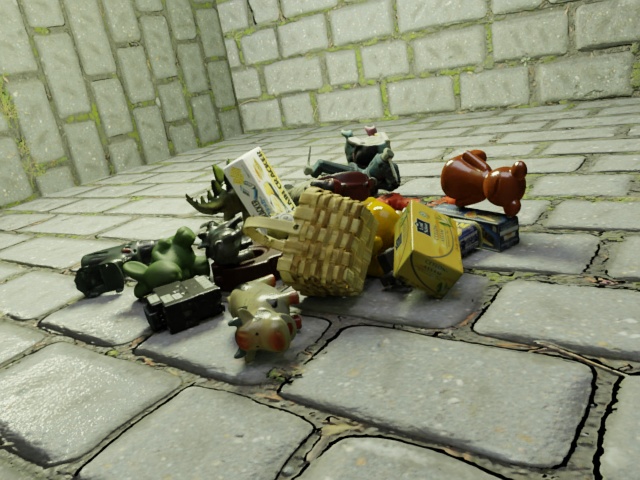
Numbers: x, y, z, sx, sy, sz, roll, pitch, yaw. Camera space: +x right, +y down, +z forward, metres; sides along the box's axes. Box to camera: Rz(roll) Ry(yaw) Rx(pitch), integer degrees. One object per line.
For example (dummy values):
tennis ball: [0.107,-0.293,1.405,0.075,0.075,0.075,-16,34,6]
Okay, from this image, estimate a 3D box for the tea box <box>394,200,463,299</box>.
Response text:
tea box: [0.186,0.012,0.935,0.098,0.068,0.170,24,34,-9]

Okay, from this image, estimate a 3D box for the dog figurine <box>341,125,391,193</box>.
dog figurine: [0.134,-0.205,1.524,0.108,0.218,0.192,-17,37,-13]

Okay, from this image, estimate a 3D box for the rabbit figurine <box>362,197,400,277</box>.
rabbit figurine: [0.090,0.016,1.068,0.173,0.121,0.163,-28,31,-9]

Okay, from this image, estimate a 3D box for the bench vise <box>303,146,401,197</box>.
bench vise: [0.079,-0.163,1.379,0.240,0.129,0.223,14,-29,-21]

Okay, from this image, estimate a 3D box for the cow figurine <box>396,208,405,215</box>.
cow figurine: [0.142,-0.045,1.196,0.168,0.098,0.068,4,17,38]

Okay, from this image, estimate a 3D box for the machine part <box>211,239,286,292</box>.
machine part: [-0.145,0.049,1.138,0.179,0.056,0.179,-11,19,4]

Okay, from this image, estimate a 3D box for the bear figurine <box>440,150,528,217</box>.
bear figurine: [0.348,-0.120,1.093,0.132,0.120,0.196,-10,17,-39]

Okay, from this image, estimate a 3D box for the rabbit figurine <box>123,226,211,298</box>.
rabbit figurine: [-0.324,0.056,1.112,0.159,0.121,0.170,-16,15,2]

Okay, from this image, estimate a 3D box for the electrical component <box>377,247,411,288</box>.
electrical component: [0.150,0.047,0.972,0.102,0.078,0.045,-18,-5,-38]

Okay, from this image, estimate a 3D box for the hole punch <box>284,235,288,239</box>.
hole punch: [-0.002,-0.004,1.200,0.142,0.092,0.116,-27,-4,-35]

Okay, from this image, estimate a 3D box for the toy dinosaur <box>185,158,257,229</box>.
toy dinosaur: [-0.232,-0.121,1.470,0.105,0.198,0.471,-8,16,17]

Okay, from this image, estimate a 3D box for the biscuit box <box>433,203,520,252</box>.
biscuit box: [0.312,-0.030,1.117,0.063,0.059,0.203,-20,21,-28]

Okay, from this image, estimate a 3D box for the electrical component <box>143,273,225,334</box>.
electrical component: [-0.255,0.117,0.992,0.134,0.058,0.115,-18,18,-22]

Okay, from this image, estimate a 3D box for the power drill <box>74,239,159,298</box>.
power drill: [-0.466,0.054,1.264,0.232,0.085,0.207,-11,22,3]

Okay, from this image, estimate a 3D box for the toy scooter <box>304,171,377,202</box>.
toy scooter: [0.041,-0.098,1.089,0.135,0.075,0.184,-12,-3,-8]

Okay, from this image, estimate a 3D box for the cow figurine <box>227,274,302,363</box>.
cow figurine: [-0.096,0.121,0.852,0.127,0.085,0.195,-14,19,-22]

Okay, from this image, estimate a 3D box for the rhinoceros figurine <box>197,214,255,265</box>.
rhinoceros figurine: [-0.202,0.003,1.125,0.112,0.073,0.190,-27,23,-8]

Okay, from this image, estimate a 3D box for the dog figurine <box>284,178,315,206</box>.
dog figurine: [-0.039,-0.116,1.542,0.191,0.121,0.172,-22,13,11]

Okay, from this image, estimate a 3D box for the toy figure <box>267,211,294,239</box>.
toy figure: [-0.046,-0.034,1.297,0.180,0.089,0.082,-16,5,-44]
